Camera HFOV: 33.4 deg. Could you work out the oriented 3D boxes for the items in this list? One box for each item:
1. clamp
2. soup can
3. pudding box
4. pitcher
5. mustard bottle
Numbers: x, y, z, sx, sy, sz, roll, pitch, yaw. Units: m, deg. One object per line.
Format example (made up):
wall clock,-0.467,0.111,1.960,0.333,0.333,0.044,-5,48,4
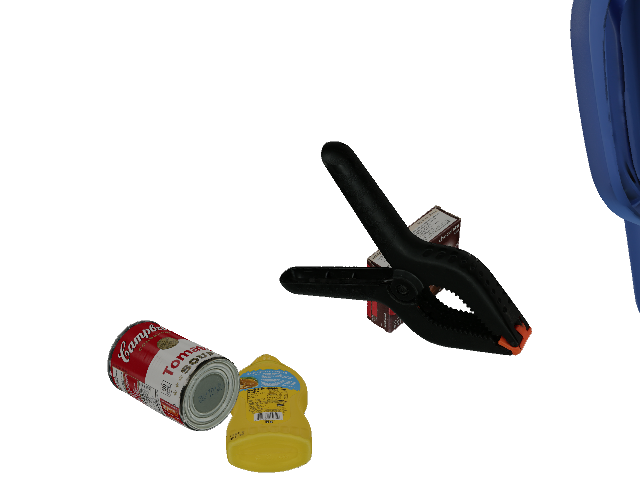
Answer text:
clamp,0.068,0.020,0.827,0.210,0.165,0.036,25,47,15
soup can,-0.128,0.117,0.927,0.102,0.068,0.068,20,13,40
pudding box,0.097,0.029,1.111,0.039,0.090,0.113,32,54,29
pitcher,0.216,-0.064,0.591,0.149,0.243,0.145,-6,22,11
mustard bottle,-0.063,0.193,1.263,0.096,0.058,0.191,-3,27,-3
